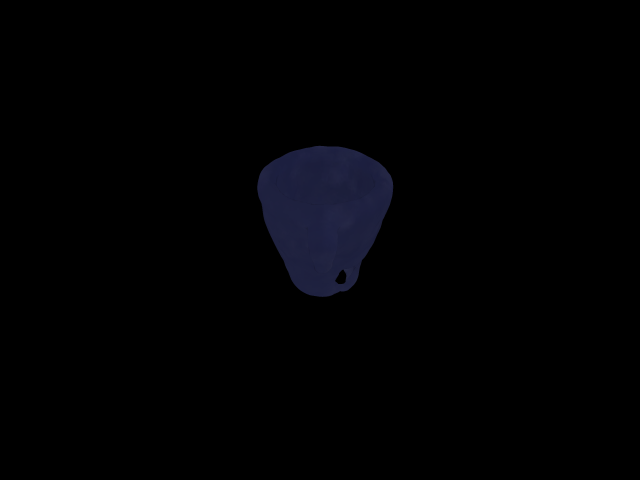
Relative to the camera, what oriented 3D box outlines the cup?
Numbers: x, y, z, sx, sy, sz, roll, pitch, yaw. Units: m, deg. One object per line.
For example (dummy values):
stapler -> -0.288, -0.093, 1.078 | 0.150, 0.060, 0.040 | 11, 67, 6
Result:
cup -> 0.004, 0.001, 0.400 | 0.091, 0.095, 0.117 | 0, 37, 0
